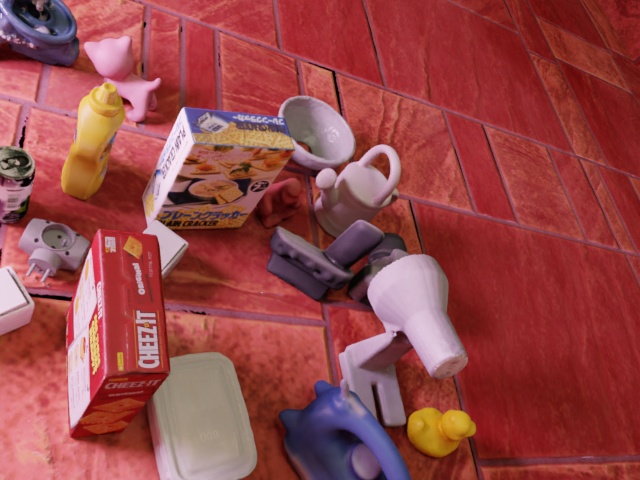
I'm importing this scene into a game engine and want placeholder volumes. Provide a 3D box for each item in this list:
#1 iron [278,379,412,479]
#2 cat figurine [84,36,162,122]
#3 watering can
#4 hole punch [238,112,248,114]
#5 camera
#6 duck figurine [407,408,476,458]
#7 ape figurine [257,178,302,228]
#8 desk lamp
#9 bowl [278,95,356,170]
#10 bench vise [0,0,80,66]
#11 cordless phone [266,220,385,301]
[{"bbox_3d":[0.066,0.304,0.770,0.119,0.141,0.258,-31,79,-43],"label":"iron"},{"bbox_3d":[-0.319,-0.274,0.935,0.128,0.117,0.067,30,47,-13],"label":"cat figurine"},{"bbox_3d":[0.072,-0.089,1.015,0.173,0.193,0.101,-22,73,-42],"label":"watering can"},{"bbox_3d":[-0.176,-0.172,0.978,0.101,0.091,0.108,19,50,-22],"label":"hole punch"},{"bbox_3d":[0.137,0.057,1.022,0.143,0.100,0.137,26,48,-17],"label":"camera"},{"bbox_3d":[0.196,0.296,0.903,0.105,0.086,0.077,17,51,-23],"label":"duck figurine"},{"bbox_3d":[-0.063,-0.072,0.983,0.078,0.092,0.076,11,54,-28],"label":"ape figurine"},{"bbox_3d":[0.126,0.155,0.866,0.118,0.213,0.203,7,56,-30],"label":"desk lamp"},{"bbox_3d":[-0.018,-0.194,1.112,0.168,0.074,0.167,18,51,-23],"label":"bowl"},{"bbox_3d":[-0.445,-0.347,0.829,0.208,0.219,0.121,-18,71,-41],"label":"bench vise"},{"bbox_3d":[0.008,0.003,0.913,0.148,0.184,0.094,29,47,-14],"label":"cordless phone"}]
